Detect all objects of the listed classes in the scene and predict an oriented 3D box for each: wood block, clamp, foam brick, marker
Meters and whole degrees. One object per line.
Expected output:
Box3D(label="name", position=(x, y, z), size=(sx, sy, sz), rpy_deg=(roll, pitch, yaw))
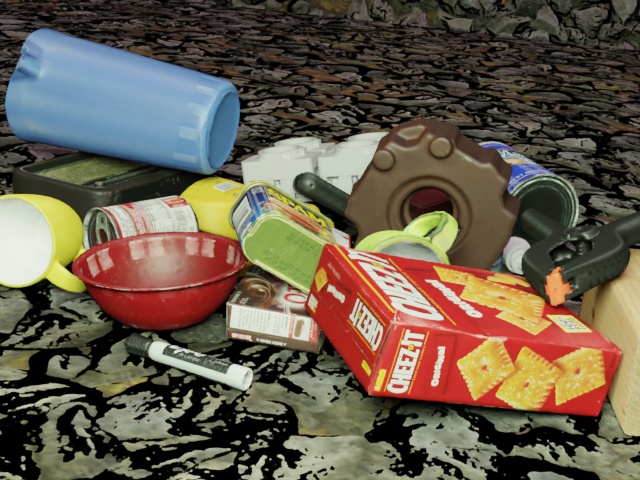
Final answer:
Box3D(label="wood block", position=(0.292, 0.084, 0.930), size=(0.090, 0.091, 0.206), rpy_deg=(5, 20, 1))
Box3D(label="clamp", position=(0.040, -0.032, 1.202), size=(0.171, 0.039, 0.120), rpy_deg=(30, 6, -14))
Box3D(label="foam brick", position=(0.118, -0.027, 1.259), size=(0.051, 0.053, 0.078), rpy_deg=(19, 22, 34))
Box3D(label="marker", position=(-0.112, 0.100, 0.891), size=(0.121, 0.020, 0.020), rpy_deg=(14, 21, 24))
Box3D(label="clamp", position=(0.248, 0.004, 0.965), size=(0.165, 0.036, 0.209), rpy_deg=(-8, 17, 23))

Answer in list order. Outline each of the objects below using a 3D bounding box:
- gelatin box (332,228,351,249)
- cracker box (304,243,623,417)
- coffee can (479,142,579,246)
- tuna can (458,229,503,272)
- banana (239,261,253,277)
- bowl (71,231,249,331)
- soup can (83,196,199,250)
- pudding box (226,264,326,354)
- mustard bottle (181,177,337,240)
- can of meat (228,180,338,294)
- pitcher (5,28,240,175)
Box3D(label="gelatin box", position=(-0.007, 0.001, 1.090), size=(0.073, 0.030, 0.089), rpy_deg=(24, 11, -3))
Box3D(label="cracker box", position=(0.115, 0.073, 0.894), size=(0.213, 0.072, 0.164), rpy_deg=(10, 17, -23))
Box3D(label="coffee can", position=(0.229, -0.050, 1.275), size=(0.102, 0.103, 0.140), rpy_deg=(-2, 21, -19))
Box3D(label="tuna can", position=(0.157, 0.017, 1.170), size=(0.086, 0.034, 0.086), rpy_deg=(4, 19, -2))
Box3D(label="banana", position=(-0.085, 0.025, 1.082), size=(0.198, 0.037, 0.069), rpy_deg=(6, 18, 3))
Box3D(label="bowl", position=(-0.144, 0.041, 0.983), size=(0.162, 0.055, 0.162), rpy_deg=(-1, 18, 0))
Box3D(label="soup can", position=(-0.184, -0.007, 1.105), size=(0.102, 0.068, 0.069), rpy_deg=(-13, 26, -42))
Box3D(label="pudding box", position=(-0.033, 0.062, 0.989), size=(0.090, 0.039, 0.113), rpy_deg=(8, 20, 6))
Box3D(label="mustard bottle", position=(-0.058, -0.022, 1.190), size=(0.192, 0.058, 0.096), rpy_deg=(16, 20, 29))
Box3D(label="can of meat", position=(-0.030, -0.001, 0.988), size=(0.102, 0.057, 0.084), rpy_deg=(30, 13, -21))
Box3D(label="pitcher", position=(-0.217, -0.149, 1.218), size=(0.243, 0.145, 0.149), rpy_deg=(15, 33, 13))
